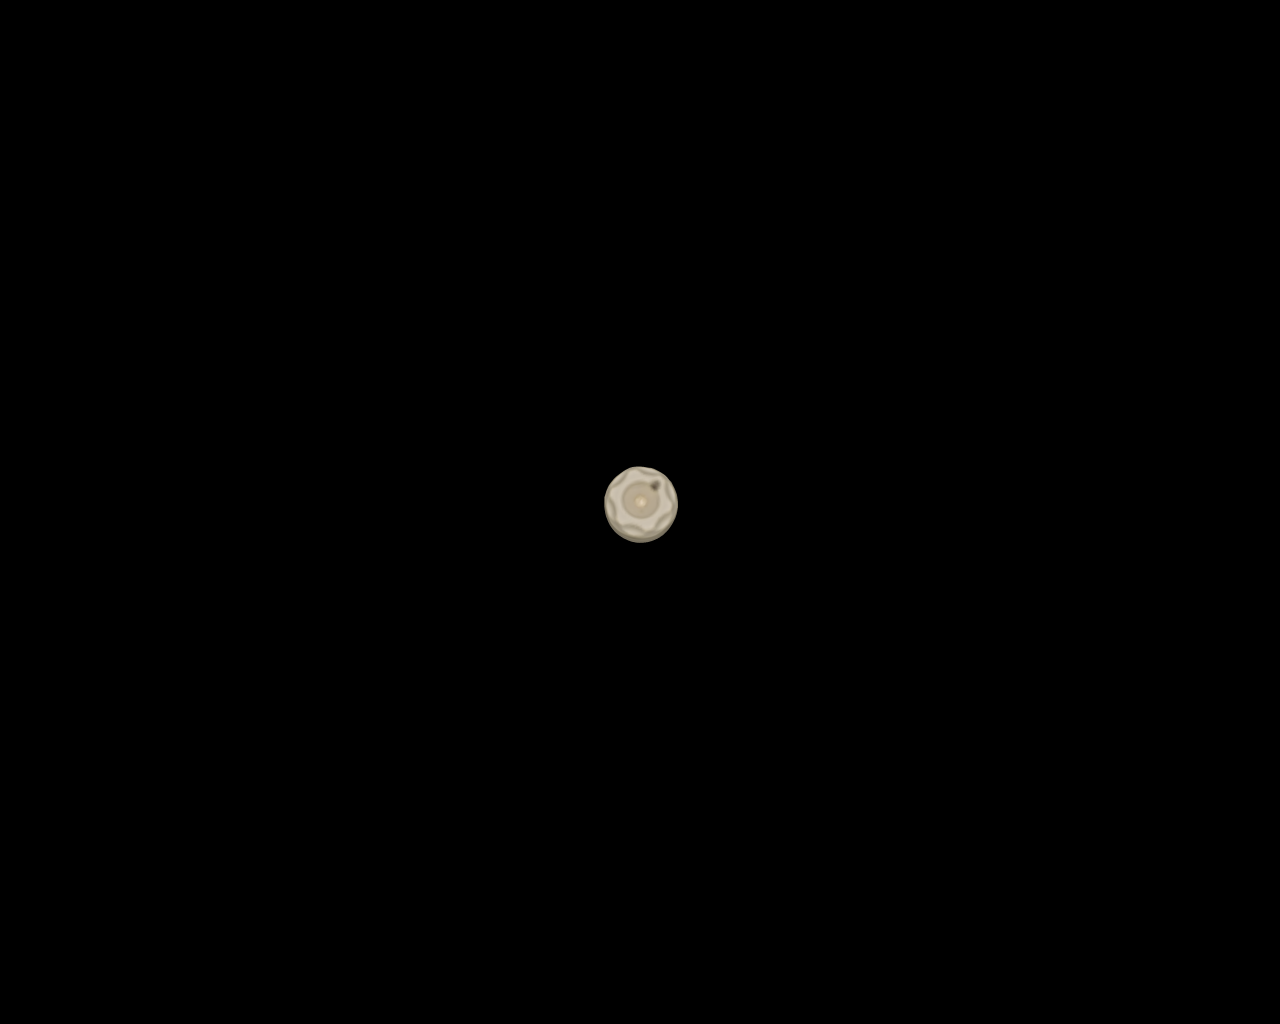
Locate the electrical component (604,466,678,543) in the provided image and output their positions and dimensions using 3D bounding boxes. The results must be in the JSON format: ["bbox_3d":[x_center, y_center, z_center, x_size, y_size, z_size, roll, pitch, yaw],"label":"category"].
[{"bbox_3d":[0.001,-0.003,0.650,0.043,0.043,0.062,0,-9,0],"label":"electrical component"}]
